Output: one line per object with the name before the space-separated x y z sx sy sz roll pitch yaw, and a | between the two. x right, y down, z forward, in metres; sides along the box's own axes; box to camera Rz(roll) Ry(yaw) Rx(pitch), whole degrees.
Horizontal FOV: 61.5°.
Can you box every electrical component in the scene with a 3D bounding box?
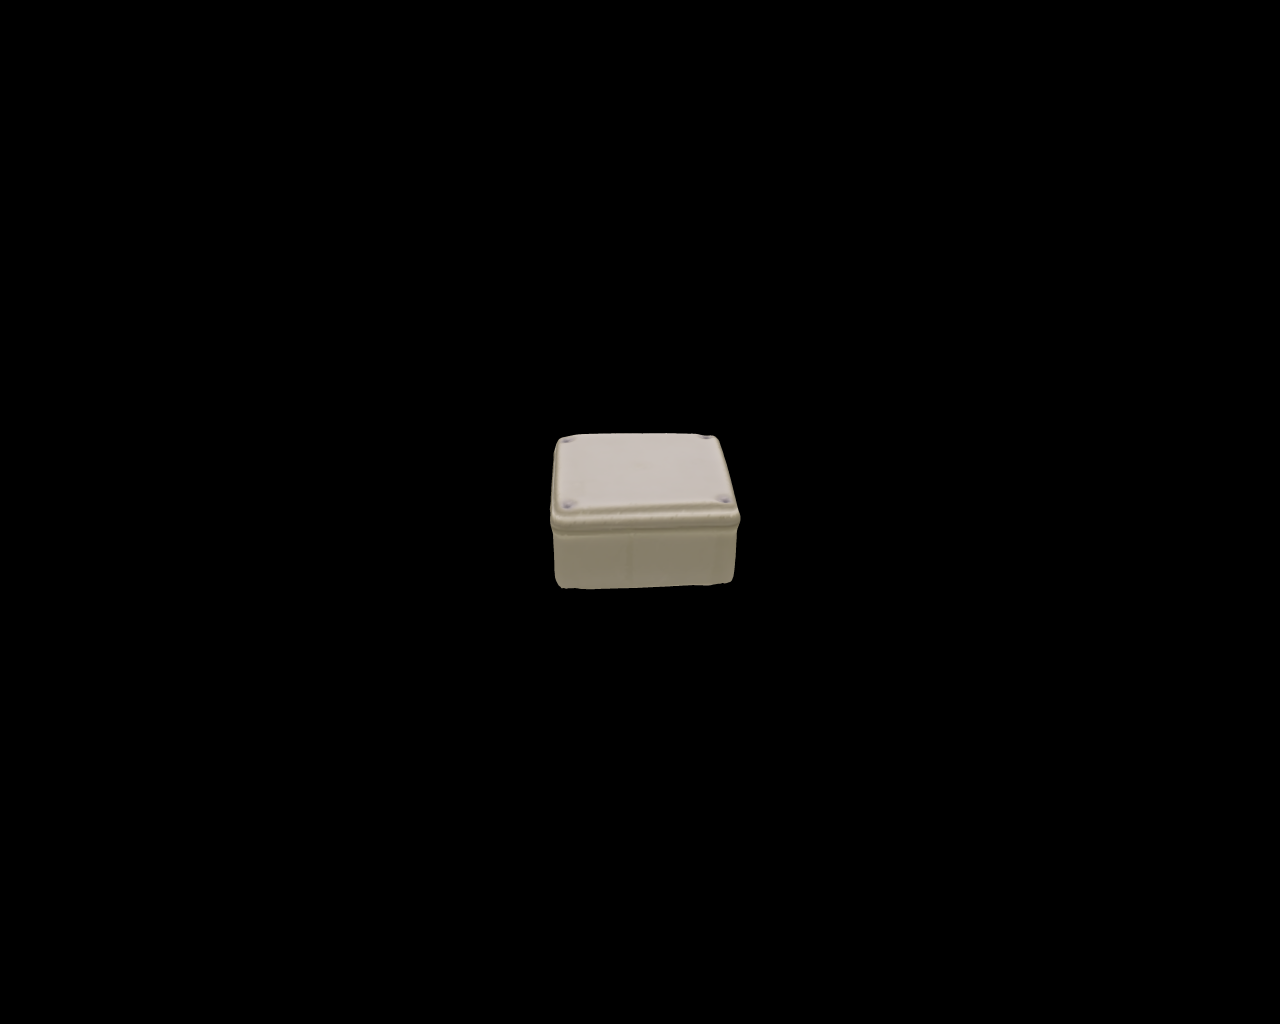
electrical component | 0.001 -0.003 0.650 0.109 0.056 0.109 -1 28 -2
